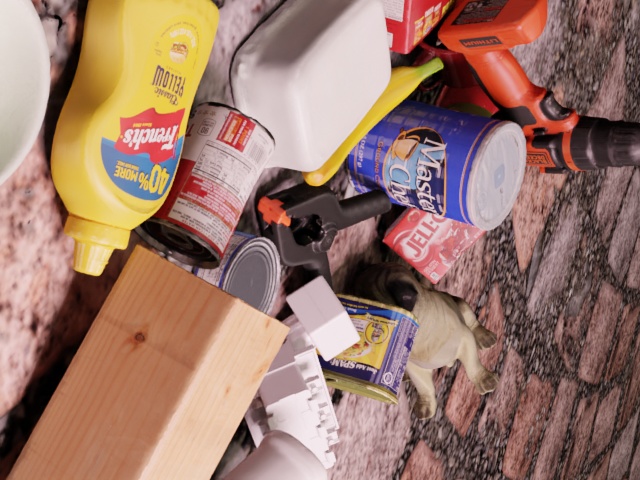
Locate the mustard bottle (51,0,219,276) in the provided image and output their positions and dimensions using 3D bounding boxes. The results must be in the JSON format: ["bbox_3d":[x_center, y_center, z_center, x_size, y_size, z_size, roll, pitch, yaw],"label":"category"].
[{"bbox_3d":[-0.124,-0.072,0.679,0.096,0.058,0.191,17,89,-63],"label":"mustard bottle"}]

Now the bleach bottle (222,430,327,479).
[{"bbox_3d":[-0.102,0.250,0.816,0.250,0.068,0.103,-31,148,-43],"label":"bleach bottle"}]

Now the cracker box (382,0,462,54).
[{"bbox_3d":[0.089,-0.295,0.931,0.164,0.072,0.214,-47,148,-44],"label":"cracker box"}]

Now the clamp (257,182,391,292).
[{"bbox_3d":[-0.006,0.001,0.953,0.171,0.039,0.120,9,106,-55],"label":"clamp"}]

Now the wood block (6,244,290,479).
[{"bbox_3d":[-0.118,0.121,0.701,0.206,0.091,0.090,-62,154,-5],"label":"wood block"}]

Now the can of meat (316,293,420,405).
[{"bbox_3d":[0.037,0.102,1.021,0.057,0.102,0.084,44,62,-59],"label":"can of meat"}]

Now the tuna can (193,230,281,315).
[{"bbox_3d":[-0.068,0.036,0.862,0.086,0.034,0.086,-36,133,-51],"label":"tuna can"}]

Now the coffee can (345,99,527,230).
[{"bbox_3d":[0.110,-0.076,1.015,0.102,0.140,0.103,-30,129,-46],"label":"coffee can"}]

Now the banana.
[{"bbox_3d":[0.032,-0.107,0.952,0.037,0.070,0.197,49,57,-10],"label":"banana"}]

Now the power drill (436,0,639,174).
[{"bbox_3d":[0.203,-0.138,0.978,0.057,0.185,0.187,-53,126,-27],"label":"power drill"}]

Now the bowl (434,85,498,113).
[{"bbox_3d":[0.177,-0.116,1.227,0.161,0.055,0.162,-37,135,-50],"label":"bowl"}]

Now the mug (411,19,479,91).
[{"bbox_3d":[0.134,-0.198,1.078,0.117,0.093,0.081,-51,153,-9],"label":"mug"}]

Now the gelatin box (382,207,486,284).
[{"bbox_3d":[0.119,-0.010,1.097,0.089,0.073,0.030,-48,-174,20],"label":"gelatin box"}]

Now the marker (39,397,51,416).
[{"bbox_3d":[-0.154,0.112,0.756,0.120,0.020,0.020,-3,106,-62],"label":"marker"}]

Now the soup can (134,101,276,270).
[{"bbox_3d":[-0.081,-0.039,0.765,0.102,0.069,0.068,-65,151,-20],"label":"soup can"}]
